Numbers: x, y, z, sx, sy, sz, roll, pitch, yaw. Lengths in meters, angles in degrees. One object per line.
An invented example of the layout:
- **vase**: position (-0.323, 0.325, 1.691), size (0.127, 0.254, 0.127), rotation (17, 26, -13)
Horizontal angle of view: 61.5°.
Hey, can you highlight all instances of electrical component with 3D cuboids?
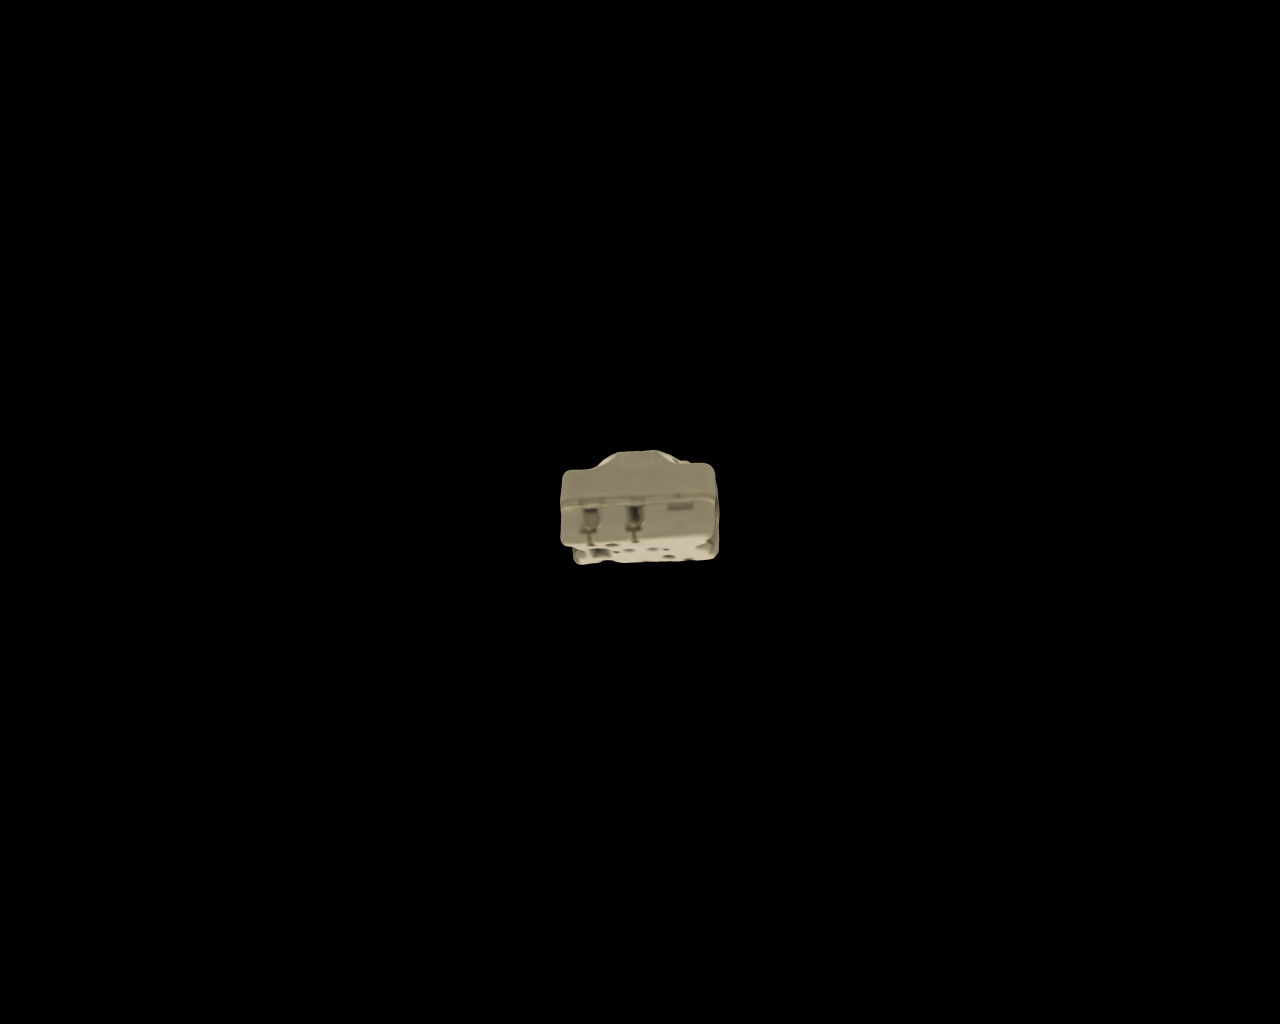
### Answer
- **electrical component**: position (0.001, -0.003, 0.650), size (0.089, 0.056, 0.050), rotation (-2, -19, 7)
